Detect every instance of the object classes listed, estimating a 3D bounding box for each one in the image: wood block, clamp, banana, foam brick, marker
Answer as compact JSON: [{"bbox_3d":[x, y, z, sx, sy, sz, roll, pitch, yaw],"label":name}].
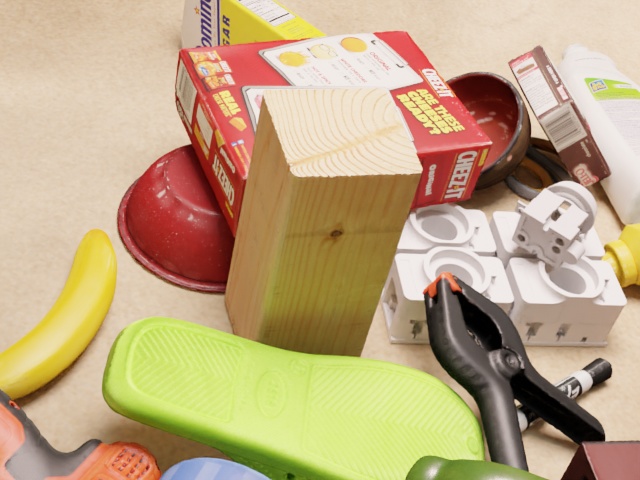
[{"bbox_3d":[-0.005,0.001,0.762,0.090,0.206,0.090,-3,46,-18],"label":"wood block"},{"bbox_3d":[0.138,0.099,0.779,0.120,0.039,0.171,-2,61,-46],"label":"clamp"},{"bbox_3d":[-0.195,0.058,0.776,0.070,0.037,0.197,29,45,11],"label":"banana"},{"bbox_3d":[0.196,0.179,0.726,0.051,0.078,0.053,0,44,-13],"label":"foam brick"},{"bbox_3d":[0.184,0.120,0.825,0.120,0.020,0.020,-22,54,-33],"label":"marker"}]

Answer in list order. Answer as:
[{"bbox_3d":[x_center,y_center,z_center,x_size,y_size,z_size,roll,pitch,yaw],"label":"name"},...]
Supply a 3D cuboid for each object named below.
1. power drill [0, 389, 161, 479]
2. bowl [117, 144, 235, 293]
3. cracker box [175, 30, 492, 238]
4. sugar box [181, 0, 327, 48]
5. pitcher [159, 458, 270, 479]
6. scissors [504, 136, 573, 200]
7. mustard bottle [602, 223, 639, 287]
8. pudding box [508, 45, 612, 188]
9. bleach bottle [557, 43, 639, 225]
[{"bbox_3d":[-0.209,0.146,0.637,0.187,0.057,0.184,38,34,4],"label":"power drill"},{"bbox_3d":[-0.086,-0.033,0.886,0.162,0.055,0.162,7,44,-7],"label":"bowl"},{"bbox_3d":[0.005,-0.092,0.875,0.213,0.072,0.164,-9,48,-23],"label":"cracker box"},{"bbox_3d":[-0.058,-0.183,1.019,0.176,0.093,0.048,35,47,21],"label":"sugar box"},{"bbox_3d":[-0.081,0.240,0.561,0.145,0.149,0.242,-14,27,33],"label":"pitcher"},{"bbox_3d":[0.166,-0.098,1.047,0.202,0.016,0.096,30,46,16],"label":"scissors"},{"bbox_3d":[0.325,-0.001,0.931,0.191,0.058,0.096,-18,12,-5],"label":"mustard bottle"},{"bbox_3d":[0.222,-0.112,0.988,0.039,0.113,0.090,-28,44,13],"label":"pudding box"},{"bbox_3d":[0.305,-0.116,1.069,0.102,0.068,0.251,1,43,-15],"label":"bleach bottle"}]
